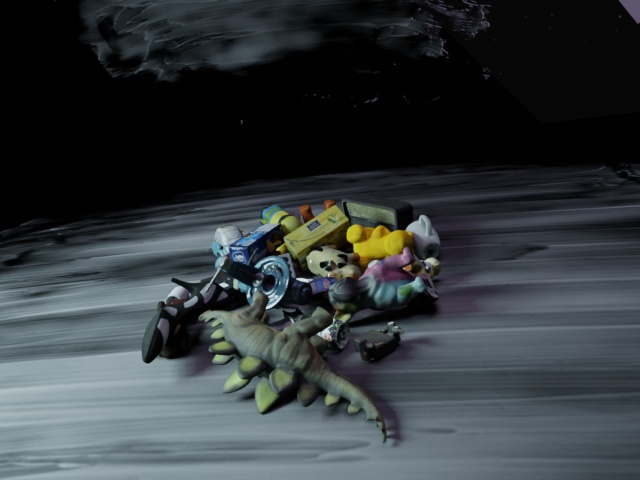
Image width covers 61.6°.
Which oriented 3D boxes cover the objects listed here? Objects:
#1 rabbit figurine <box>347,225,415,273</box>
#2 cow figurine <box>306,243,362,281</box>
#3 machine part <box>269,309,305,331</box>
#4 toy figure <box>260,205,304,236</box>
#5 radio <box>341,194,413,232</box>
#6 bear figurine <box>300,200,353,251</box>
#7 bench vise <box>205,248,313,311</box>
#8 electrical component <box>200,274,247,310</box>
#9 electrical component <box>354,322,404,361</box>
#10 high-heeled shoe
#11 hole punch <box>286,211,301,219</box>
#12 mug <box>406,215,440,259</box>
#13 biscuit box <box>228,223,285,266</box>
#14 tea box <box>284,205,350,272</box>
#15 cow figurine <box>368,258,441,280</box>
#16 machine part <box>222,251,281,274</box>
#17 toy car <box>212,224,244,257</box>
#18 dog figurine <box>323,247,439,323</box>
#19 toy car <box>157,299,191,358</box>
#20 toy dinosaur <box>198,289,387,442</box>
[{"bbox_3d":[0.173,0.021,1.355,0.162,0.122,0.173,6,-12,-33],"label":"rabbit figurine"},{"bbox_3d":[0.034,0.069,1.319,0.127,0.085,0.195,-12,21,-30],"label":"cow figurine"},{"bbox_3d":[-0.083,0.181,1.114,0.139,0.039,0.084,-17,29,-29],"label":"machine part"},{"bbox_3d":[-0.114,-0.050,1.562,0.082,0.089,0.180,-47,48,-4],"label":"toy figure"},{"bbox_3d":[0.164,-0.052,1.543,0.073,0.131,0.230,-21,23,-32],"label":"radio"},{"bbox_3d":[0.022,-0.035,1.565,0.120,0.131,0.196,-13,13,-11],"label":"bear figurine"},{"bbox_3d":[-0.141,0.081,1.147,0.224,0.129,0.240,21,-7,42],"label":"bench vise"},{"bbox_3d":[-0.231,0.124,1.306,0.134,0.058,0.115,-19,19,-28],"label":"electrical component"},{"bbox_3d":[0.109,0.187,1.004,0.102,0.045,0.078,-19,23,-30],"label":"electrical component"},{"bbox_3d":[-0.265,0.172,1.094,0.145,0.086,0.249,29,39,-18],"label":"high-heeled shoe"},{"bbox_3d":[-0.107,-0.017,1.651,0.142,0.092,0.116,0,51,13],"label":"hole punch"},{"bbox_3d":[0.279,-0.004,1.410,0.081,0.109,0.107,1,28,-13],"label":"mug"},{"bbox_3d":[-0.164,0.013,1.417,0.059,0.062,0.203,-1,19,23],"label":"biscuit box"},{"bbox_3d":[-0.003,-0.004,1.429,0.170,0.098,0.068,-33,58,-14],"label":"tea box"},{"bbox_3d":[0.200,0.083,1.235,0.167,0.068,0.098,-10,24,3],"label":"cow figurine"},{"bbox_3d":[-0.190,0.067,1.458,0.179,0.056,0.179,-8,18,2],"label":"machine part"},{"bbox_3d":[-0.266,0.005,1.600,0.109,0.102,0.162,-16,22,-24],"label":"toy car"},{"bbox_3d":[0.120,0.111,1.127,0.219,0.108,0.191,-25,-28,16],"label":"dog figurine"},{"bbox_3d":[-0.318,0.187,1.164,0.089,0.053,0.202,-4,22,-5],"label":"toy car"},{"bbox_3d":[-0.062,0.205,0.936,0.472,0.104,0.198,13,37,34],"label":"toy dinosaur"}]
